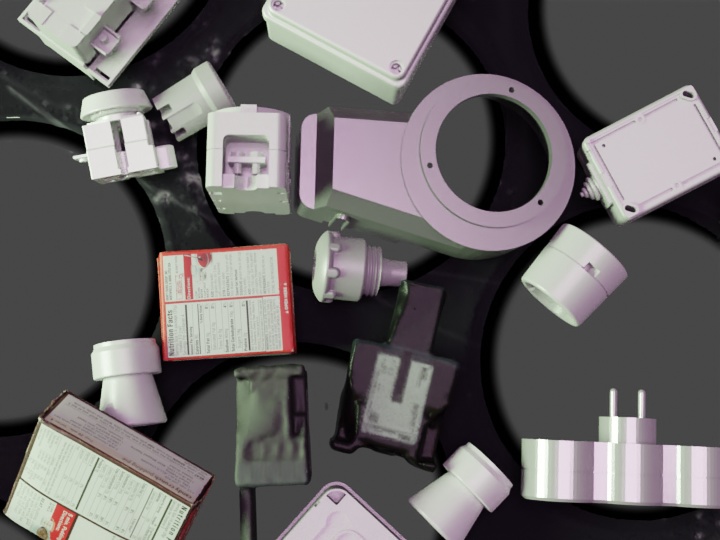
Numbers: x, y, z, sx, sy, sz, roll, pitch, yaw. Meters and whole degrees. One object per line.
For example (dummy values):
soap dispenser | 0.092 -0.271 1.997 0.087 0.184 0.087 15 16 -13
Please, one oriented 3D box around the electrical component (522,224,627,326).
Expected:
electrical component | 0.142 0.004 0.718 0.055 0.055 0.047 41 87 4

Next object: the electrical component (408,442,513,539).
electrical component | 0.066 0.146 0.700 0.045 0.045 0.055 45 83 4

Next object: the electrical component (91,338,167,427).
electrical component | -0.152 0.075 0.704 0.045 0.045 0.055 -7 82 -3

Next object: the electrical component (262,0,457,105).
electrical component | 0.006 -0.188 0.739 0.109 0.056 0.108 29 82 2

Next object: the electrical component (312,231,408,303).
electrical component | 0.000 0.000 0.720 0.062 0.048 0.048 6 82 -7

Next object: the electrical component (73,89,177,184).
electrical component | -0.162 -0.091 0.728 0.066 0.048 0.055 -11 90 -3

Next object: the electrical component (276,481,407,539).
electrical component | 0.000 0.198 0.685 0.113 0.057 0.078 42 83 4

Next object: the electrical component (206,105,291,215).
electrical component | -0.071 -0.072 0.704 0.050 0.089 0.055 1 82 -1

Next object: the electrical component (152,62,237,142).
electrical component | -0.113 -0.114 0.735 0.046 0.040 0.040 -31 84 0

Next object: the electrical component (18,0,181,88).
electrical component | -0.167 -0.198 0.733 0.079 0.063 0.121 37 83 3

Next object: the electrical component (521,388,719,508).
electrical component | 0.175 0.115 0.704 0.138 0.052 0.073 3 82 -1

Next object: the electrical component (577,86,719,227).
electrical component | 0.192 -0.072 0.729 0.096 0.061 0.061 -28 84 3
